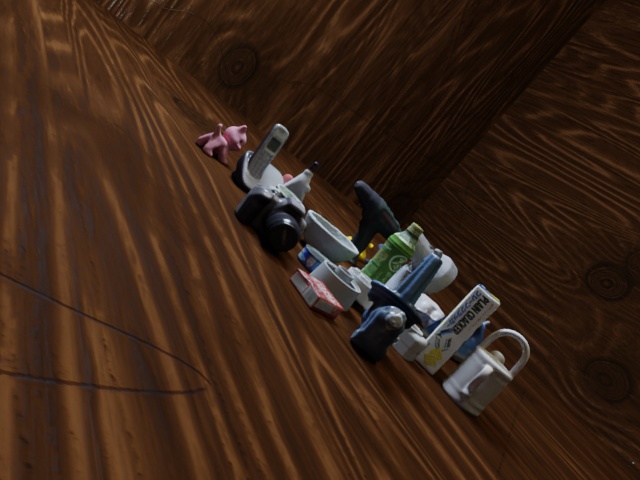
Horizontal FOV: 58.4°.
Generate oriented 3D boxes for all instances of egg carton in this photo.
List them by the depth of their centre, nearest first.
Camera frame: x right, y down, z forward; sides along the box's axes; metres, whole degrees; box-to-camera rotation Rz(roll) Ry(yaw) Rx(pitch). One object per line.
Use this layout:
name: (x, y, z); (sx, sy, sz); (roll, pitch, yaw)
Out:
egg carton: (0.315, 0.212, 1.740); (0.107, 0.069, 0.150); (40, 9, -10)

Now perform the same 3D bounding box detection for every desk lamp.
desk lamp: (0.233, 0.085, 1.533); (0.204, 0.213, 0.117); (38, 9, -20)

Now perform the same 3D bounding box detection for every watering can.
watering can: (0.360, 0.272, 1.225); (0.101, 0.194, 0.173); (41, 9, -3)

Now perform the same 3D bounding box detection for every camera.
camera: (-0.085, -0.042, 1.154); (0.143, 0.100, 0.136); (38, 9, -18)

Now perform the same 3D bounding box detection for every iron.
iron: (0.389, 0.253, 1.618); (0.259, 0.141, 0.118); (32, 13, -47)

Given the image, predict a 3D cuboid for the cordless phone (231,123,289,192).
cordless phone: (-0.123, -0.196, 1.474); (0.148, 0.185, 0.094); (32, 12, -46)

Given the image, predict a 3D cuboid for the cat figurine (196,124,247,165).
cat figurine: (-0.247, -0.269, 1.522); (0.067, 0.117, 0.128); (45, 9, 26)

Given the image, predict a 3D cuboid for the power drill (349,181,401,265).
power drill: (0.128, -0.039, 1.705); (0.230, 0.208, 0.075); (36, 10, -30)

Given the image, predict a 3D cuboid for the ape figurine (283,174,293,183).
ape figurine: (-0.107, -0.142, 1.589); (0.077, 0.092, 0.076); (43, 9, 9)

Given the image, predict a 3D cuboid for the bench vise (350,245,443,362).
bench vise: (0.158, 0.115, 1.038); (0.122, 0.219, 0.207); (39, 9, -17)

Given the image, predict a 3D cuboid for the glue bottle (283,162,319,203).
glue bottle: (-0.061, -0.128, 1.447); (0.078, 0.173, 0.037); (39, 9, -13)

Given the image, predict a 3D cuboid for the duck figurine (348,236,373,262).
duck figurine: (0.129, 0.011, 1.871); (0.105, 0.086, 0.077); (36, 10, -32)

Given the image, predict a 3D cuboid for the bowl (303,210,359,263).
bowl: (0.013, 0.005, 1.435); (0.167, 0.074, 0.167); (40, 9, -7)

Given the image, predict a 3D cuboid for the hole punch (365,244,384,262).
hole punch: (0.225, 0.081, 1.930); (0.109, 0.091, 0.100); (32, 13, -48)
